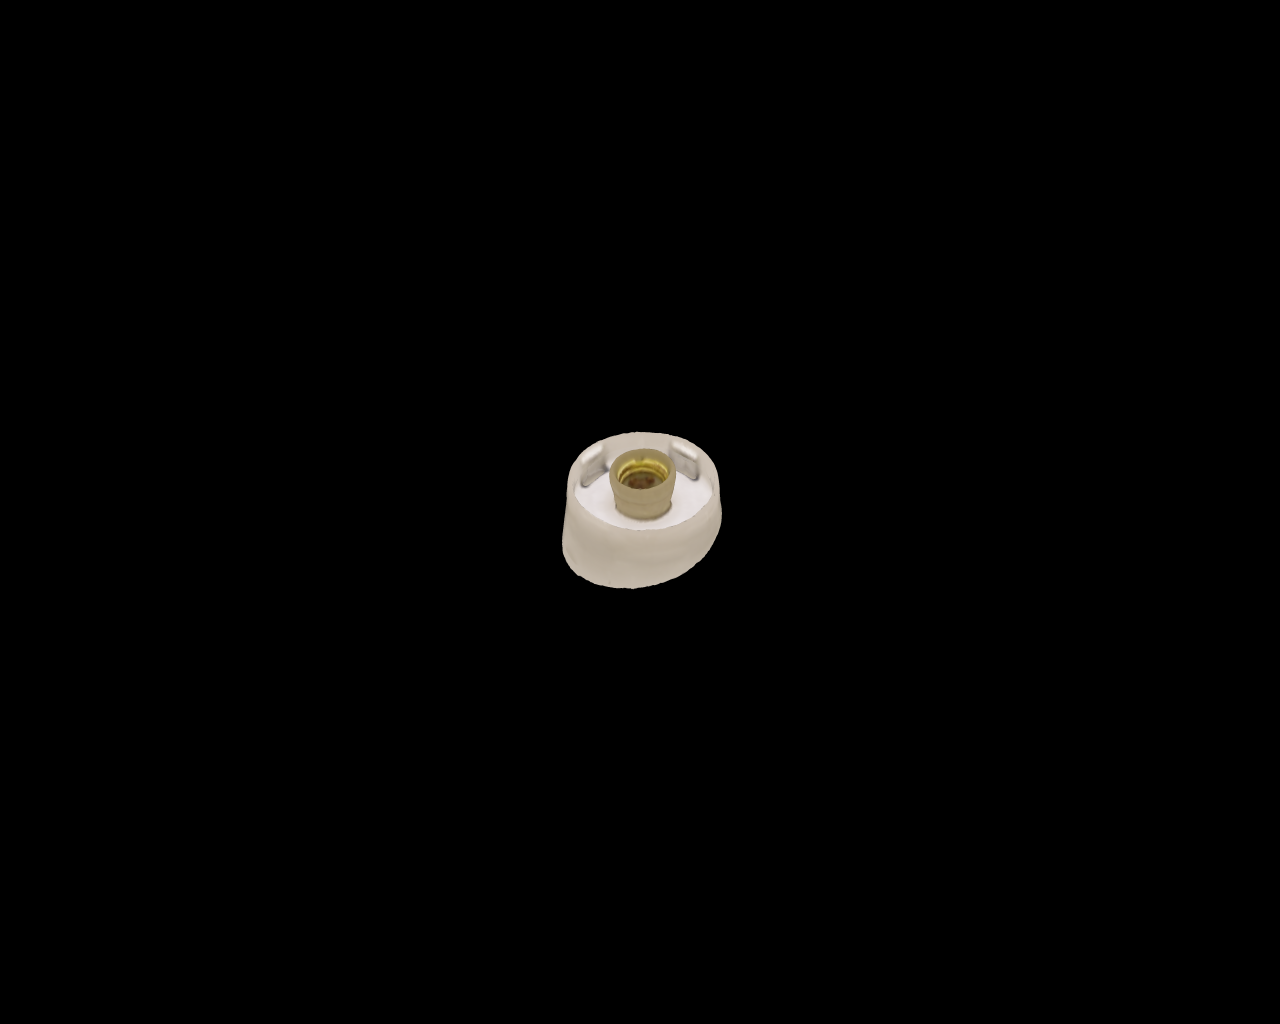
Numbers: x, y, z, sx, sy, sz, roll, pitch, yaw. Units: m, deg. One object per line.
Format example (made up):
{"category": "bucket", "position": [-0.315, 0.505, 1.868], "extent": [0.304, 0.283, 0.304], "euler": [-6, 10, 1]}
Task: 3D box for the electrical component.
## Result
{"category": "electrical component", "position": [0.001, -0.003, 0.650], "extent": [0.099, 0.064, 0.099], "euler": [0, 43, 0]}
